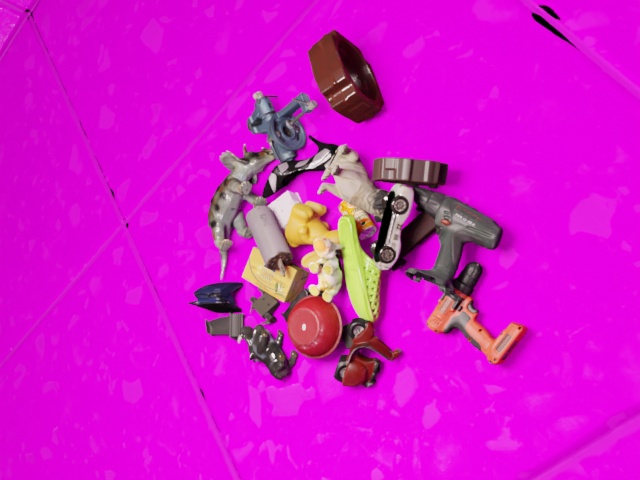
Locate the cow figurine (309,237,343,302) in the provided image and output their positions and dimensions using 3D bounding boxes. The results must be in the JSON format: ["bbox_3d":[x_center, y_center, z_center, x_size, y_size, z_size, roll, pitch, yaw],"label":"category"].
[{"bbox_3d":[0.024,0.059,1.324,0.068,0.098,0.167,16,121,27],"label":"cow figurine"}]

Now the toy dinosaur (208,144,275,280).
[{"bbox_3d":[-0.265,-0.100,1.578,0.192,0.131,0.404,43,110,43],"label":"toy dinosaur"}]

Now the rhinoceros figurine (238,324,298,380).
[{"bbox_3d":[-0.145,0.296,1.460,0.190,0.073,0.112,41,115,29],"label":"rhinoceros figurine"}]

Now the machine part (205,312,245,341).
[{"bbox_3d":[-0.276,0.253,1.567,0.139,0.039,0.084,-7,83,30],"label":"machine part"}]

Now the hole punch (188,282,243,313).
[{"bbox_3d":[-0.293,0.158,1.553,0.142,0.115,0.092,-3,73,32],"label":"hole punch"}]

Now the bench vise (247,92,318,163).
[{"bbox_3d":[-0.096,-0.339,1.487,0.241,0.129,0.223,-28,75,46],"label":"bench vise"}]

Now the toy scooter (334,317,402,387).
[{"bbox_3d":[0.116,0.282,1.284,0.135,0.075,0.183,19,108,6],"label":"toy scooter"}]

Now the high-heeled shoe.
[{"bbox_3d":[-0.041,-0.171,1.462,0.145,0.086,0.248,46,107,17],"label":"high-heeled shoe"}]

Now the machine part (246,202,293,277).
[{"bbox_3d":[-0.136,-0.008,1.427,0.079,0.079,0.243,-40,56,21],"label":"machine part"}]

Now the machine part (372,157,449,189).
[{"bbox_3d":[0.205,-0.154,1.237,0.180,0.179,0.056,8,94,34],"label":"machine part"}]

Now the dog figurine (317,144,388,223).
[{"bbox_3d":[0.109,-0.143,1.350,0.121,0.190,0.172,-47,20,54],"label":"dog figurine"}]

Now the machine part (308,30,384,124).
[{"bbox_3d":[0.065,-0.406,1.356,0.087,0.201,0.201,-26,69,30],"label":"machine part"}]

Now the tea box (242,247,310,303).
[{"bbox_3d":[-0.123,0.095,1.475,0.170,0.068,0.098,24,96,34],"label":"tea box"}]

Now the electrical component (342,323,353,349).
[{"bbox_3d":[0.079,0.242,1.346,0.094,0.021,0.063,-29,68,27],"label":"electrical component"}]

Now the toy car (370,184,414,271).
[{"bbox_3d":[0.163,-0.028,1.222,0.074,0.056,0.201,-138,59,-71],"label":"toy car"}]

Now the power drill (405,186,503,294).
[{"bbox_3d":[0.265,0.002,1.185,0.232,0.086,0.207,24,74,24],"label":"power drill"}]

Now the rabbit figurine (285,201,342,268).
[{"bbox_3d":[-0.003,-0.004,1.391,0.173,0.122,0.162,24,99,14],"label":"rabbit figurine"}]

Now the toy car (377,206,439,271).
[{"bbox_3d":[0.217,-0.009,1.280,0.202,0.053,0.089,-43,73,16],"label":"toy car"}]

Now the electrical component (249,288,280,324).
[{"bbox_3d":[-0.156,0.187,1.498,0.102,0.045,0.078,35,73,29],"label":"electrical component"}]

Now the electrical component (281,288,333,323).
[{"bbox_3d":[-0.023,0.193,1.401,0.134,0.058,0.115,-48,62,18],"label":"electrical component"}]
